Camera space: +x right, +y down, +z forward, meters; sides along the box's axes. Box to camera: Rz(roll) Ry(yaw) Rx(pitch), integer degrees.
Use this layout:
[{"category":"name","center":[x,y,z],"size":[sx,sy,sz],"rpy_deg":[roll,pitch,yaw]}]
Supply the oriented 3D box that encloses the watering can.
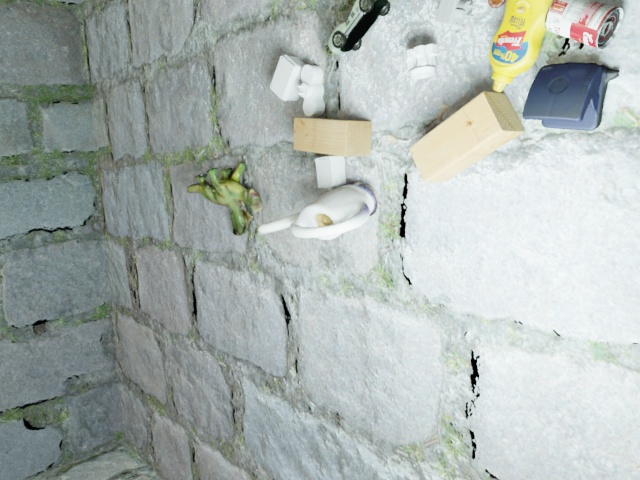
[{"category":"watering can","center":[0.004,-0.066,1.319],"size":[0.227,0.103,0.347],"rpy_deg":[-32,22,-36]}]

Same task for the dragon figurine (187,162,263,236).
[{"category":"dragon figurine","center":[-0.324,-0.126,1.775],"size":[0.123,0.243,0.406],"rpy_deg":[-20,2,-40]}]
